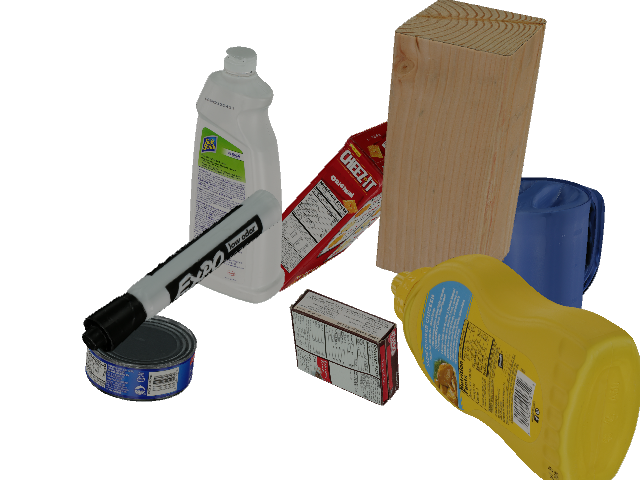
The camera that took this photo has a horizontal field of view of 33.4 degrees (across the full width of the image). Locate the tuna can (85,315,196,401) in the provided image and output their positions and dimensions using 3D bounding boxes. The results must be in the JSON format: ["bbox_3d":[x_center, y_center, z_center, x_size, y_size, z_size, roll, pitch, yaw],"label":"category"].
[{"bbox_3d":[-0.142,0.092,0.844,0.086,0.034,0.086,8,22,-3],"label":"tuna can"}]

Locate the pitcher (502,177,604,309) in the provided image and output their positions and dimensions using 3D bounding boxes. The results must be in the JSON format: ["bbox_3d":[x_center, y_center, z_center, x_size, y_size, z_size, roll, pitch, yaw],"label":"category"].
[{"bbox_3d":[0.276,0.047,1.333,0.149,0.243,0.145,2,22,15],"label":"pitcher"}]

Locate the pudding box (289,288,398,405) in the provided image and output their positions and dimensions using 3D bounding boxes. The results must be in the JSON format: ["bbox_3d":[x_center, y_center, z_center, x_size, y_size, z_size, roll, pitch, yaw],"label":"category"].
[{"bbox_3d":[0.025,0.109,1.097,0.114,0.090,0.039,19,42,28],"label":"pudding box"}]

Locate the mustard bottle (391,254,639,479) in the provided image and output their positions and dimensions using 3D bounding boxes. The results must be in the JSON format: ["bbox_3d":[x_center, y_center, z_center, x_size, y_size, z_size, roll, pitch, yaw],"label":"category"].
[{"bbox_3d":[0.101,0.062,0.631,0.058,0.096,0.192,-13,27,-27],"label":"mustard bottle"}]

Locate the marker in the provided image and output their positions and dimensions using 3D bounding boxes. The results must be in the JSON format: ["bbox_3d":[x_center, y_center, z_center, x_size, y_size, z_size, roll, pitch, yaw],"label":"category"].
[{"bbox_3d":[-0.063,0.013,0.499,0.020,0.020,0.120,0,31,47],"label":"marker"}]

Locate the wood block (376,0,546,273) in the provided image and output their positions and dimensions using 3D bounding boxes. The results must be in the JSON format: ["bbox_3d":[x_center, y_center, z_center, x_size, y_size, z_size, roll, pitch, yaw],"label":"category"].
[{"bbox_3d":[0.108,-0.072,0.844,0.091,0.206,0.090,18,35,23],"label":"wood block"}]

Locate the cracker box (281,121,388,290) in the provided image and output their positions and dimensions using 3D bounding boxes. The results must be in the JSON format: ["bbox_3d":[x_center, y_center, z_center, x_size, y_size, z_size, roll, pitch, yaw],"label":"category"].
[{"bbox_3d":[0.030,-0.049,1.259,0.214,0.072,0.163,-46,-9,35],"label":"cracker box"}]

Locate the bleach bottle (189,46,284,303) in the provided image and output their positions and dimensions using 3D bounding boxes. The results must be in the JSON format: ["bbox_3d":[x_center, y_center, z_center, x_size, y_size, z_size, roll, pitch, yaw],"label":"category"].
[{"bbox_3d":[-0.079,-0.066,1.061,0.103,0.251,0.068,18,32,21],"label":"bleach bottle"}]
